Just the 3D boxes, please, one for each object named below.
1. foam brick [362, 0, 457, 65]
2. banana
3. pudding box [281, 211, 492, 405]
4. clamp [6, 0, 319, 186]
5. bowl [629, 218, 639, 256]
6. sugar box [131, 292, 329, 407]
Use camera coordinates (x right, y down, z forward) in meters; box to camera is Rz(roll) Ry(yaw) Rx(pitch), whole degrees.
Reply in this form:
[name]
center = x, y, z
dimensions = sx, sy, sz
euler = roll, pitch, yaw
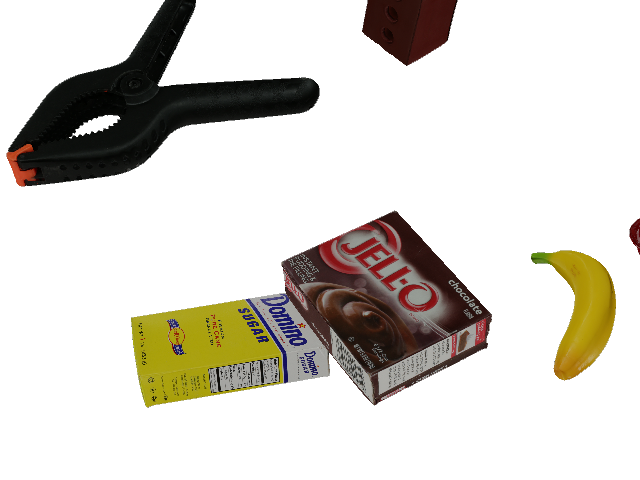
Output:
[foam brick]
center = 0.072, -0.187, 0.832
dimensions = 0.051, 0.053, 0.078
euler = -37, -25, -28
[banana]
center = 0.244, 0.061, 1.001
dimensions = 0.070, 0.037, 0.197
euler = -26, 24, 18
[pudding box]
center = 0.041, 0.040, 0.683
dimensions = 0.090, 0.039, 0.114
euler = -25, 51, -18
[clamp]
center = -0.116, -0.095, 0.743
dimensions = 0.165, 0.036, 0.209
euler = 34, 60, 30
[bowl]
center = 0.414, 0.021, 1.150
dimensions = 0.162, 0.055, 0.162
euler = -1, 25, 0
[sugar box]
center = -0.086, 0.100, 1.010
dimensions = 0.176, 0.048, 0.093
euler = -11, 36, -8
